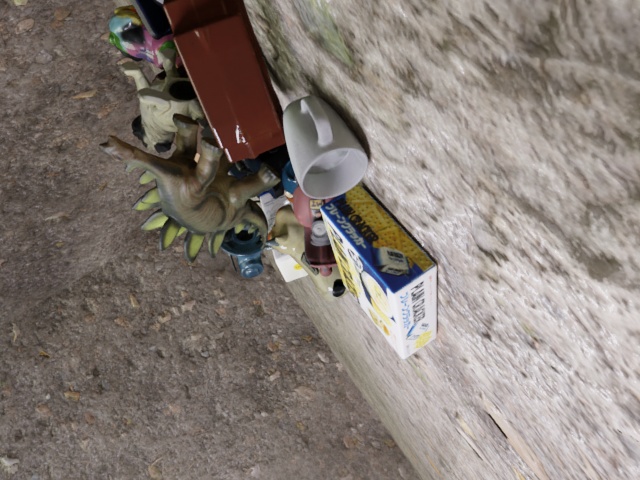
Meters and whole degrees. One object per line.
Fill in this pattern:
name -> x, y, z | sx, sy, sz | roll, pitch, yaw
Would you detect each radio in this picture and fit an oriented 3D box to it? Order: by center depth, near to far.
radio -> -0.104, -0.183, 0.925 | 0.131, 0.073, 0.229 | 50, 170, 34

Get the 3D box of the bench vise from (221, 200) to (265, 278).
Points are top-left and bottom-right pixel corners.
bench vise -> -0.169, -0.047, 1.167 | 0.240, 0.129, 0.224 | 95, 171, -52

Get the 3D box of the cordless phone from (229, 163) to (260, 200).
cordless phone -> -0.167, -0.156, 1.325 | 0.147, 0.089, 0.184 | 51, 173, 33

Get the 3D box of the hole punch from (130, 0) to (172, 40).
hole punch -> -0.274, -0.438, 0.974 | 0.142, 0.092, 0.116 | 59, -159, -23

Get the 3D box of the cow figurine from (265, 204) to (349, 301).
cow figurine -> -0.014, 0.021, 0.964 | 0.195, 0.127, 0.085 | 55, 168, 1

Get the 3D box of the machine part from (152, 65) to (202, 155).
machine part -> -0.256, -0.246, 1.042 | 0.180, 0.056, 0.179 | 26, 139, 25

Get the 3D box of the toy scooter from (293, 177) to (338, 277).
toy scooter -> 0.003, -0.021, 0.797 | 0.183, 0.075, 0.135 | 73, -166, -74

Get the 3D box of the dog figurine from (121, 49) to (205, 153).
dog figurine -> -0.261, -0.209, 0.949 | 0.172, 0.121, 0.190 | 54, 151, 27

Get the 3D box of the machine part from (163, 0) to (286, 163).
machine part -> -0.111, -0.214, 0.668 | 0.201, 0.087, 0.201 | -108, -3, -60

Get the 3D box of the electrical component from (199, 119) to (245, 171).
electrical component -> -0.167, -0.173, 0.932 | 0.102, 0.045, 0.078 | 60, -158, 18

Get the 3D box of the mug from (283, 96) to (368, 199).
mug -> -0.006, -0.117, 0.604 | 0.107, 0.081, 0.109 | 63, 179, 32

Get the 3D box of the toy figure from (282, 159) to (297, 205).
toy figure -> -0.035, -0.089, 0.893 | 0.058, 0.064, 0.154 | 61, 174, 12

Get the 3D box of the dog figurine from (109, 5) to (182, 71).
dog figurine -> -0.320, -0.380, 1.095 | 0.108, 0.191, 0.219 | 109, 144, -47

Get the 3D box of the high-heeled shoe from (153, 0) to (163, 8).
high-heeled shoe -> -0.182, -0.373, 0.793 | 0.145, 0.086, 0.249 | 27, -173, 3

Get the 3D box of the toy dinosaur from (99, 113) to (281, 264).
toy dinosaur -> -0.167, -0.063, 0.846 | 0.105, 0.198, 0.471 | 45, -169, 25
